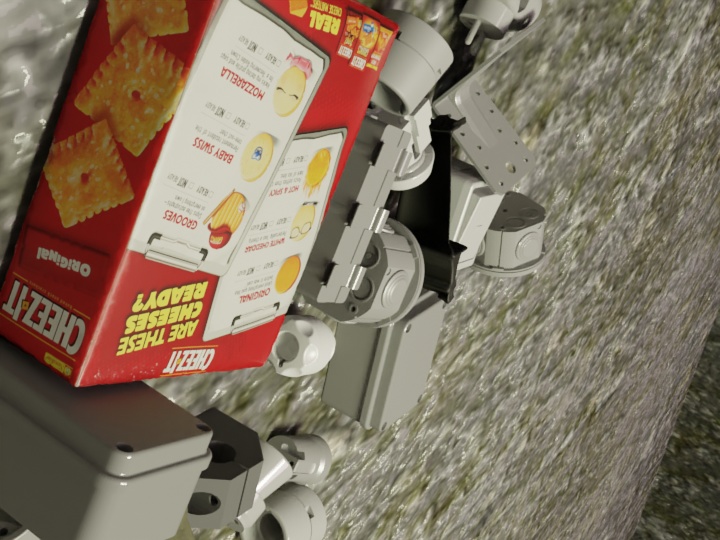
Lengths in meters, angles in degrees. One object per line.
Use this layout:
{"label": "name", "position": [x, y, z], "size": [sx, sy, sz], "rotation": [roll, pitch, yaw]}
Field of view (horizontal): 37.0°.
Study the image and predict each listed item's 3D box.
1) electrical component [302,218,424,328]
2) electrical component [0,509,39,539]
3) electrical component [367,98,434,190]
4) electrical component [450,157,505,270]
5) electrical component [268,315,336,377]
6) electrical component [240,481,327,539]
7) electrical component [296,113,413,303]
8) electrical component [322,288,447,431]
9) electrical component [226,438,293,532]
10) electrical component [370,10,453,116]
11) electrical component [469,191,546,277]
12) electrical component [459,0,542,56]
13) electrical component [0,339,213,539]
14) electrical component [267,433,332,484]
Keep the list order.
{"label": "electrical component", "position": [0.000, 0.000, 0.751], "size": [0.051, 0.080, 0.080], "rotation": [7, 107, -59]}
{"label": "electrical component", "position": [-0.183, 0.128, 0.542], "size": [0.055, 0.055, 0.047], "rotation": [-45, 153, -36]}
{"label": "electrical component", "position": [0.026, -0.090, 0.757], "size": [0.066, 0.048, 0.055], "rotation": [-50, 145, -28]}
{"label": "electrical component", "position": [0.071, -0.038, 0.874], "size": [0.062, 0.061, 0.096], "rotation": [-16, 128, -59]}
{"label": "electrical component", "position": [-0.039, 0.053, 0.768], "size": [0.062, 0.043, 0.043], "rotation": [2, 111, -65]}
{"label": "electrical component", "position": [-0.062, 0.201, 0.850], "size": [0.047, 0.055, 0.055], "rotation": [-14, 126, -55]}
{"label": "electrical component", "position": [-0.019, -0.044, 0.689], "size": [0.079, 0.063, 0.121], "rotation": [6, 108, -64]}
{"label": "electrical component", "position": [0.021, 0.066, 0.880], "size": [0.078, 0.057, 0.113], "rotation": [-28, 138, -52]}
{"label": "electrical component", "position": [-0.082, 0.154, 0.776], "size": [0.055, 0.045, 0.045], "rotation": [-49, 151, -29]}
{"label": "electrical component", "position": [0.025, -0.134, 0.703], "size": [0.047, 0.055, 0.055], "rotation": [-55, 154, -11]}
{"label": "electrical component", "position": [0.130, -0.033, 0.977], "size": [0.080, 0.080, 0.051], "rotation": [-39, 140, -43]}
{"label": "electrical component", "position": [0.099, -0.198, 0.799], "size": [0.079, 0.043, 0.077], "rotation": [-63, 156, -5]}
{"label": "electrical component", "position": [-0.137, 0.081, 0.516], "size": [0.078, 0.113, 0.057], "rotation": [-2, 118, -63]}
{"label": "electrical component", "position": [-0.050, 0.147, 0.841], "size": [0.046, 0.040, 0.040], "rotation": [20, 95, -59]}
